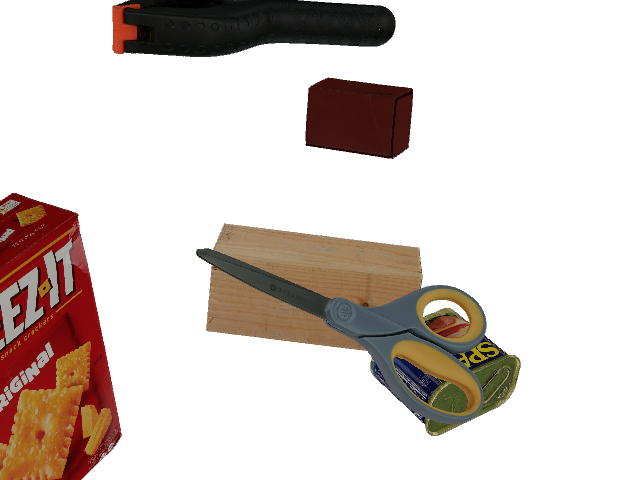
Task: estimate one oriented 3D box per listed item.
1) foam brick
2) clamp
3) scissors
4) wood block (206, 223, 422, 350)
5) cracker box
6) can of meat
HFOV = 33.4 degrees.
[{"bbox_3d":[0.032,-0.102,0.887,0.078,0.051,0.053,11,20,19],"label":"foam brick"},{"bbox_3d":[-0.053,-0.142,0.665,0.171,0.039,0.120,-6,21,-26],"label":"clamp"},{"bbox_3d":[0.027,0.036,0.664,0.201,0.096,0.016,38,-31,-7],"label":"scissors"},{"bbox_3d":[-0.006,0.050,1.091,0.206,0.091,0.090,7,19,0],"label":"wood block"},{"bbox_3d":[-0.223,0.101,0.742,0.072,0.214,0.164,15,37,25],"label":"cracker box"},{"bbox_3d":[0.106,0.110,0.923,0.101,0.057,0.084,-18,40,-31],"label":"can of meat"}]
